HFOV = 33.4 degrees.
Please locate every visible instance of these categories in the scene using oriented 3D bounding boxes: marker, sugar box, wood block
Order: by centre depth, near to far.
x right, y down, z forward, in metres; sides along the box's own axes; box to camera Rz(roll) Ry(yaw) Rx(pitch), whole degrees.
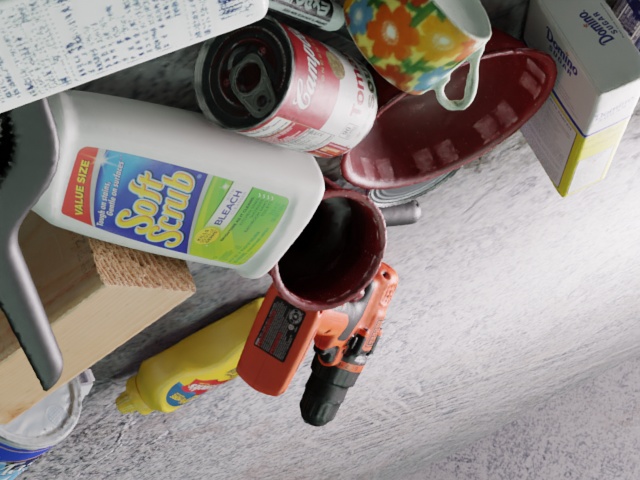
[{"bbox_3d":[-0.010,-0.133,0.603,0.020,0.020,0.120,-36,157,28],"label":"marker"},{"bbox_3d":[-0.198,0.045,0.734,0.206,0.090,0.090,-34,158,27],"label":"wood block"},{"bbox_3d":[0.183,-0.108,0.776,0.048,0.093,0.176,-24,161,-7],"label":"sugar box"}]

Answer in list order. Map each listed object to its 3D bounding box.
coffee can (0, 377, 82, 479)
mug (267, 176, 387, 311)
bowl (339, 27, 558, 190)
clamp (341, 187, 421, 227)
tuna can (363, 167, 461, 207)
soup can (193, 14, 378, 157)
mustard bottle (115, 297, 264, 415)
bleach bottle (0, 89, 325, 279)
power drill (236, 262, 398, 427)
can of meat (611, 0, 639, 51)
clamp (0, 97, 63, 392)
[{"bbox_3d":[-0.279,0.154,0.896,0.102,0.103,0.141,-2,151,-47],"label":"coffee can"},{"bbox_3d":[-0.005,0.001,0.784,0.093,0.082,0.117,-43,126,-6],"label":"mug"},{"bbox_3d":[0.078,-0.100,0.732,0.162,0.055,0.162,-21,160,-8],"label":"bowl"},{"bbox_3d":[0.011,-0.018,0.886,0.120,0.039,0.171,-32,159,14],"label":"clamp"},{"bbox_3d":[0.070,-0.062,0.850,0.086,0.034,0.086,-21,160,-8],"label":"tuna can"},{"bbox_3d":[-0.018,-0.089,0.633,0.069,0.068,0.102,-34,159,24],"label":"soup can"},{"bbox_3d":[-0.121,0.125,1.069,0.192,0.058,0.096,-28,163,10],"label":"mustard bottle"},{"bbox_3d":[-0.119,-0.036,0.634,0.250,0.068,0.103,8,132,-43],"label":"bleach bottle"},{"bbox_3d":[-0.005,0.103,1.023,0.187,0.057,0.184,4,109,-65],"label":"power drill"},{"bbox_3d":[0.259,-0.168,0.767,0.102,0.057,0.084,-17,156,-21],"label":"can of meat"},{"bbox_3d":[-0.193,-0.014,0.524,0.164,0.036,0.210,1,114,-33],"label":"clamp"}]
